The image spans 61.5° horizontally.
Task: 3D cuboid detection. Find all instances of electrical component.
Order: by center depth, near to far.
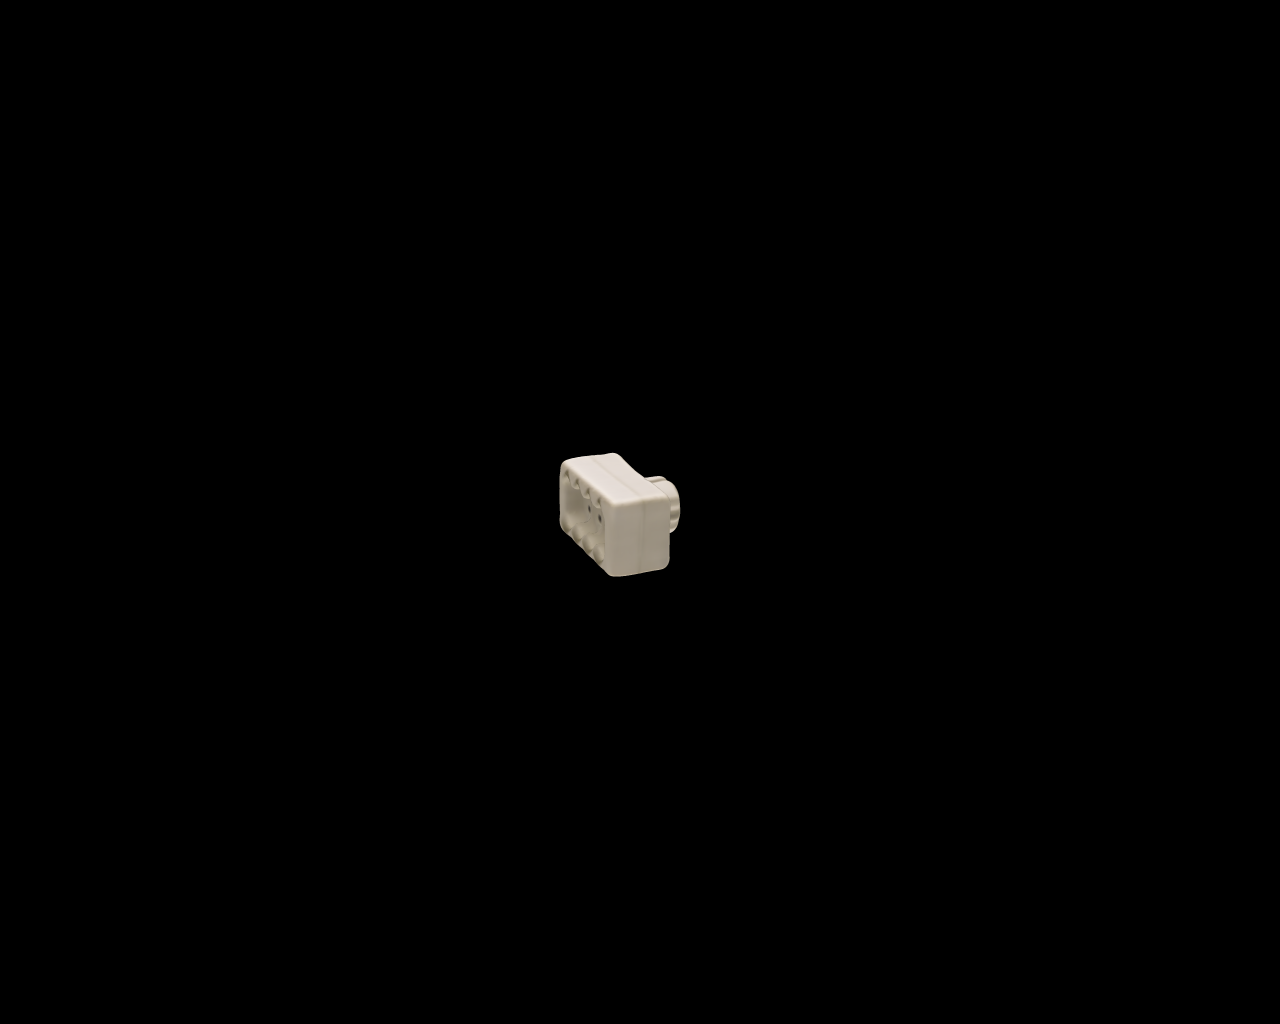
[{"bbox_3d":[0.001,-0.003,0.650,0.076,0.047,0.083,-10,24,-22],"label":"electrical component"}]
